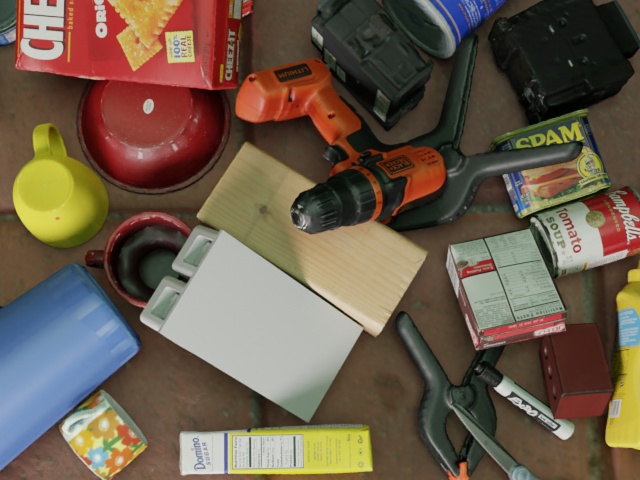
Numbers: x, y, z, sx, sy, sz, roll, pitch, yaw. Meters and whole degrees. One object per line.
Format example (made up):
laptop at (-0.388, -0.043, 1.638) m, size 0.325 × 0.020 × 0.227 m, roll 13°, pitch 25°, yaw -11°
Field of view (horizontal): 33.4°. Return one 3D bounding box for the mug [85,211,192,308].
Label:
mug at (-0.171, 0.024, 1.046) m, size 0.117 × 0.081 × 0.093 m, roll 2°, pitch 80°, yaw 0°

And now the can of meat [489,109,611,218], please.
can of meat at (0.234, -0.075, 1.081) m, size 0.102 × 0.057 × 0.084 m, roll -17°, pitch 83°, yaw -4°

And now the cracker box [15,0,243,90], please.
cracker box at (-0.181, -0.233, 1.010) m, size 0.214 × 0.072 × 0.164 m, roll 8°, pitch 102°, yaw 17°

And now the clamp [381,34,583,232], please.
clamp at (0.130, -0.090, 1.060) m, size 0.210 × 0.036 × 0.164 m, roll -38°, pitch 73°, yaw 16°

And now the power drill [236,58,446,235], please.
power drill at (0.003, -0.089, 1.011) m, size 0.184 × 0.057 × 0.188 m, roll -20°, pitch 57°, yaw -40°

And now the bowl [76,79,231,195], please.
bowl at (-0.173, -0.130, 1.088) m, size 0.162 × 0.055 × 0.162 m, roll 0°, pitch 80°, yaw -1°

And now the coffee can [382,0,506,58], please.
coffee can at (0.145, -0.270, 1.091) m, size 0.103 × 0.103 × 0.140 m, roll 44°, pitch 82°, yaw 7°

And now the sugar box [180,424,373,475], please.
sugar box at (-0.040, 0.199, 1.010) m, size 0.176 × 0.093 × 0.048 m, roll -4°, pitch 80°, yaw -1°

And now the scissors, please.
scissors at (0.212, 0.223, 1.031) m, size 0.096 × 0.016 × 0.202 m, roll -28°, pitch 92°, yaw -12°

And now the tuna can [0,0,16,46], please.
tuna can at (-0.341, -0.248, 1.118) m, size 0.086 × 0.034 × 0.086 m, roll 0°, pitch 80°, yaw 0°

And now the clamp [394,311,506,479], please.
clamp at (0.143, 0.147, 1.049) m, size 0.120 × 0.039 × 0.171 m, roll -8°, pitch 84°, yaw -5°

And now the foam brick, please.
foam brick at (0.247, 0.126, 1.032) m, size 0.051 × 0.053 × 0.078 m, roll -4°, pitch 53°, yaw -1°

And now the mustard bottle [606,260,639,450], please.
mustard bottle at (0.313, 0.105, 1.028) m, size 0.058 × 0.096 × 0.191 m, roll 6°, pitch 79°, yaw 1°

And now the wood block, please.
wood block at (-0.007, 0.001, 1.048) m, size 0.206 × 0.090 × 0.091 m, roll 32°, pitch 82°, yaw 5°

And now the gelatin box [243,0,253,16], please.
gelatin box at (-0.122, -0.265, 1.125) m, size 0.073 × 0.030 × 0.089 m, roll -29°, pitch 82°, yaw -6°

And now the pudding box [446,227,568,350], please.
pudding box at (0.181, 0.046, 1.043) m, size 0.090 × 0.039 × 0.113 m, roll -11°, pitch 52°, yaw -4°

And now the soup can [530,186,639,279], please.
soup can at (0.269, -0.007, 1.063) m, size 0.102 × 0.068 × 0.068 m, roll -17°, pitch 80°, yaw -3°

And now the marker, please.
marker at (0.197, 0.155, 1.038) m, size 0.121 × 0.020 × 0.020 m, roll 36°, pitch 81°, yaw -13°

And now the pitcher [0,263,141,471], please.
pitcher at (-0.300, 0.126, 1.012) m, size 0.242 × 0.145 × 0.149 m, roll -38°, pitch 94°, yaw -10°
